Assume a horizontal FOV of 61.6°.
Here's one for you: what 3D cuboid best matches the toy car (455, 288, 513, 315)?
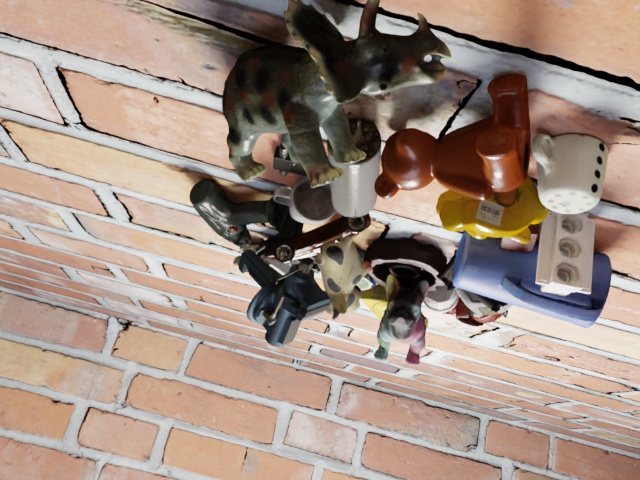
[{"bbox_3d":[0.339,0.099,1.079,0.162,0.103,0.109,0,155,35],"label":"toy car"}]

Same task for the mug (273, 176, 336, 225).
[{"bbox_3d":[-0.029,-0.063,0.940,0.110,0.080,0.107,6,169,-10],"label":"mug"}]

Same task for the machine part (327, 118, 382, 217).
[{"bbox_3d":[0.052,-0.102,0.803,0.079,0.079,0.243,11,158,9],"label":"machine part"}]

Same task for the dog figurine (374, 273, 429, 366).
[{"bbox_3d":[0.186,0.156,1.171,0.109,0.191,0.219,11,122,15],"label":"dog figurine"}]

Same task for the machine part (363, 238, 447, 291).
[{"bbox_3d":[0.179,0.052,1.126,0.179,0.056,0.179,12,157,5],"label":"machine part"}]

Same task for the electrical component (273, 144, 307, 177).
[{"bbox_3d":[-0.044,-0.127,0.876,0.063,0.021,0.094,14,158,-1],"label":"electrical component"}]

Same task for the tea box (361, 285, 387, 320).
[{"bbox_3d":[0.175,0.151,1.349,0.098,0.068,0.169,3,154,28],"label":"tea box"}]

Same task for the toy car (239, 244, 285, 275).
[{"bbox_3d":[-0.119,0.060,1.329,0.074,0.056,0.201,4,155,38],"label":"toy car"}]

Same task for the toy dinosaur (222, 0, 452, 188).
[{"bbox_3d":[-0.048,-0.171,0.647,0.405,0.131,0.192,7,119,48],"label":"toy dinosaur"}]

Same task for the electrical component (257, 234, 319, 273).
[{"bbox_3d":[-0.059,0.031,1.220,0.114,0.058,0.134,28,155,-35],"label":"electrical component"}]

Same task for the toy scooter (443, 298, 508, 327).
[{"bbox_3d":[0.367,0.162,1.249,0.135,0.075,0.184,27,158,-28],"label":"toy scooter"}]

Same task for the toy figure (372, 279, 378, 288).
[{"bbox_3d":[0.082,0.092,1.284,0.155,0.057,0.064,-1,-167,29],"label":"toy figure"}]

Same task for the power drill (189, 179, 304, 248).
[{"bbox_3d":[-0.137,-0.042,1.078,0.208,0.086,0.231,9,157,32],"label":"power drill"}]

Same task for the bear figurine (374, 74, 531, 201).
[{"bbox_3d":[0.152,-0.116,0.662,0.196,0.120,0.131,8,154,29],"label":"bear figurine"}]

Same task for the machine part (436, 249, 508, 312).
[{"bbox_3d":[0.296,0.084,1.027,0.139,0.084,0.039,37,179,25],"label":"machine part"}]

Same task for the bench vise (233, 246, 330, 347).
[{"bbox_3d":[-0.096,0.092,1.090,0.241,0.129,0.223,43,138,30],"label":"bench vise"}]

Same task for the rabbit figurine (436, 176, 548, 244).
[{"bbox_3d":[0.241,-0.057,0.789,0.162,0.122,0.173,9,174,-13],"label":"rabbit figurine"}]

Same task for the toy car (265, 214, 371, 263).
[{"bbox_3d":[-0.002,-0.003,0.969,0.202,0.053,0.089,-24,-171,-3],"label":"toy car"}]

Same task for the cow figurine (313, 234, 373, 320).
[{"bbox_3d":[0.038,0.072,1.075,0.086,0.127,0.194,25,145,46],"label":"cow figurine"}]
